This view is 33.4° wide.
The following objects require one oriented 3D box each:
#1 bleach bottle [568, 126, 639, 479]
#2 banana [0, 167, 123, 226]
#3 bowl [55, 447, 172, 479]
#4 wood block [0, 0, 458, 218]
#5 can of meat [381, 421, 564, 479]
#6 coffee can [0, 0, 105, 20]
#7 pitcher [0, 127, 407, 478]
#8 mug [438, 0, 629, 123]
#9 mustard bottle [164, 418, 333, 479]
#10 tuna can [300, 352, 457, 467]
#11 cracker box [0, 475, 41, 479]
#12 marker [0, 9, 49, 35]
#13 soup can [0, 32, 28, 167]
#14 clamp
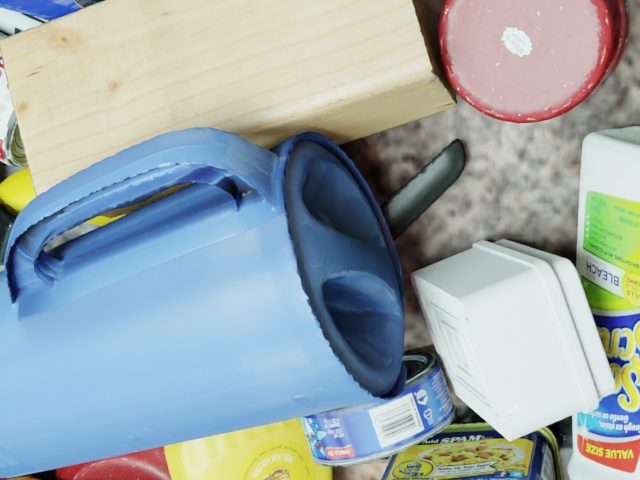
[{"bbox_3d":[0.174,0.073,0.548,0.068,0.103,0.251,-8,108,-25],"label":"bleach bottle"},{"bbox_3d":[-0.122,-0.013,0.646,0.198,0.037,0.070,8,123,14],"label":"banana"},{"bbox_3d":[-0.109,0.169,0.682,0.162,0.055,0.162,5,107,16],"label":"bowl"},{"bbox_3d":[-0.044,-0.085,0.550,0.206,0.090,0.090,-17,82,13],"label":"wood block"},{"bbox_3d":[0.082,0.146,0.602,0.102,0.083,0.057,-7,103,18],"label":"can of meat"},{"bbox_3d":[-0.138,-0.164,0.540,0.103,0.140,0.103,1,92,27],"label":"coffee can"},{"bbox_3d":[-0.088,0.038,0.543,0.243,0.144,0.149,-19,91,22],"label":"pitcher"},{"bbox_3d":[0.107,-0.114,0.523,0.093,0.081,0.117,16,109,12],"label":"mug"},{"bbox_3d":[-0.023,0.191,0.631,0.058,0.096,0.191,-10,95,62],"label":"mustard bottle"},{"bbox_3d":[0.031,0.094,0.599,0.086,0.086,0.034,-17,96,20],"label":"tuna can"},{"bbox_3d":[-0.177,0.234,0.650,0.214,0.071,0.164,-4,96,52],"label":"cracker box"},{"bbox_3d":[-0.137,-0.110,0.631,0.121,0.020,0.020,25,111,9],"label":"marker"},{"bbox_3d":[-0.206,-0.094,0.630,0.102,0.068,0.068,28,111,8],"label":"soup can"},{"bbox_3d":[-0.004,0.001,0.603,0.120,0.039,0.171,26,96,16],"label":"clamp"}]
